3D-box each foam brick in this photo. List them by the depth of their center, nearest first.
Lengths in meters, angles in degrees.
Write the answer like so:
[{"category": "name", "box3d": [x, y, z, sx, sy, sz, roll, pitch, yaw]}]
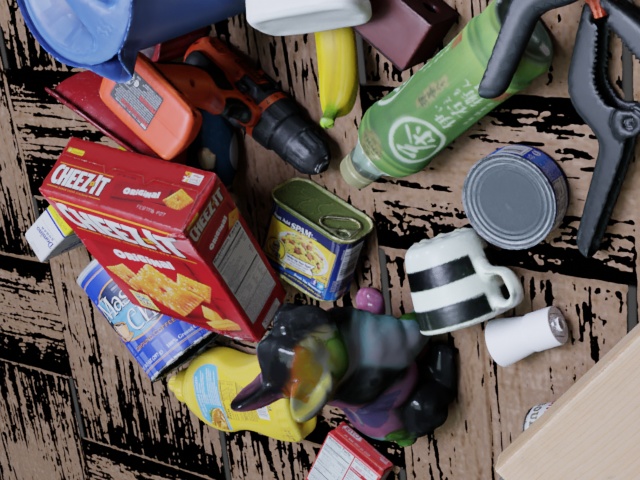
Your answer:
[{"category": "foam brick", "box3d": [0.066, -0.190, 0.901, 0.078, 0.052, 0.051, 43, 129, 13]}]

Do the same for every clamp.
[{"category": "clamp", "box3d": [0.141, -0.199, 0.771, 0.120, 0.039, 0.172, 49, 124, 9]}, {"category": "clamp", "box3d": [0.239, -0.086, 0.825, 0.165, 0.036, 0.210, -23, 93, 42]}]

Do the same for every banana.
[{"category": "banana", "box3d": [0.011, -0.192, 0.931, 0.037, 0.069, 0.198, -6, 87, 5]}]

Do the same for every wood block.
[{"category": "wood block", "box3d": [0.242, 0.134, 0.822, 0.206, 0.090, 0.091, -45, 79, 6]}]

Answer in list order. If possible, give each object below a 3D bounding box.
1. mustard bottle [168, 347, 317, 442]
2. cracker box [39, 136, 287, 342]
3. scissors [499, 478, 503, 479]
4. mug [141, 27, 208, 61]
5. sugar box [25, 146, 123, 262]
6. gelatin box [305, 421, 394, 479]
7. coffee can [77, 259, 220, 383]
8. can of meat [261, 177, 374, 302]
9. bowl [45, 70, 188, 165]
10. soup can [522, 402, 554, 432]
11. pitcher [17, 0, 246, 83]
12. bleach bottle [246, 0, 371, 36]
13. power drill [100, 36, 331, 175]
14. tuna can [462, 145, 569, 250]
[{"category": "mustard bottle", "box3d": [-0.095, 0.167, 1.182, 0.192, 0.058, 0.096, -1, 110, 38]}, {"category": "cracker box", "box3d": [-0.143, 0.006, 1.011, 0.164, 0.072, 0.213, 15, 154, 26]}, {"category": "scissors", "box3d": [0.257, 0.216, 0.963, 0.202, 0.016, 0.096, 17, 118, 31]}, {"category": "mug", "box3d": [-0.170, -0.224, 1.046, 0.093, 0.081, 0.117, -28, 92, 42]}, {"category": "sugar box", "box3d": [-0.248, -0.044, 1.181, 0.177, 0.093, 0.048, -35, 86, 41]}, {"category": "gelatin box", "box3d": [0.031, 0.249, 1.142, 0.073, 0.030, 0.089, 38, 128, 20]}, {"category": "coffee can", "box3d": [-0.185, 0.071, 1.178, 0.140, 0.102, 0.103, 52, 131, 6]}, {"category": "can of meat", "box3d": [-0.007, 0.001, 1.041, 0.102, 0.057, 0.084, 33, 129, 22]}, {"category": "bowl", "box3d": [-0.182, -0.117, 1.026, 0.162, 0.162, 0.055, 35, 87, 20]}, {"category": "soup can", "box3d": [0.236, 0.169, 0.924, 0.102, 0.068, 0.068, -17, 99, 41]}, {"category": "pitcher", "box3d": [-0.130, -0.244, 0.899, 0.145, 0.242, 0.149, 33, 127, 21]}, {"category": "bleach bottle", "box3d": [-0.015, -0.300, 0.870, 0.103, 0.068, 0.251, -4, 85, 23]}, {"category": "power drill", "box3d": [-0.093, -0.117, 0.968, 0.184, 0.187, 0.057, 42, 115, 18]}, {"category": "tuna can", "box3d": [0.166, -0.037, 0.906, 0.086, 0.033, 0.086, 16, 119, 31]}]
